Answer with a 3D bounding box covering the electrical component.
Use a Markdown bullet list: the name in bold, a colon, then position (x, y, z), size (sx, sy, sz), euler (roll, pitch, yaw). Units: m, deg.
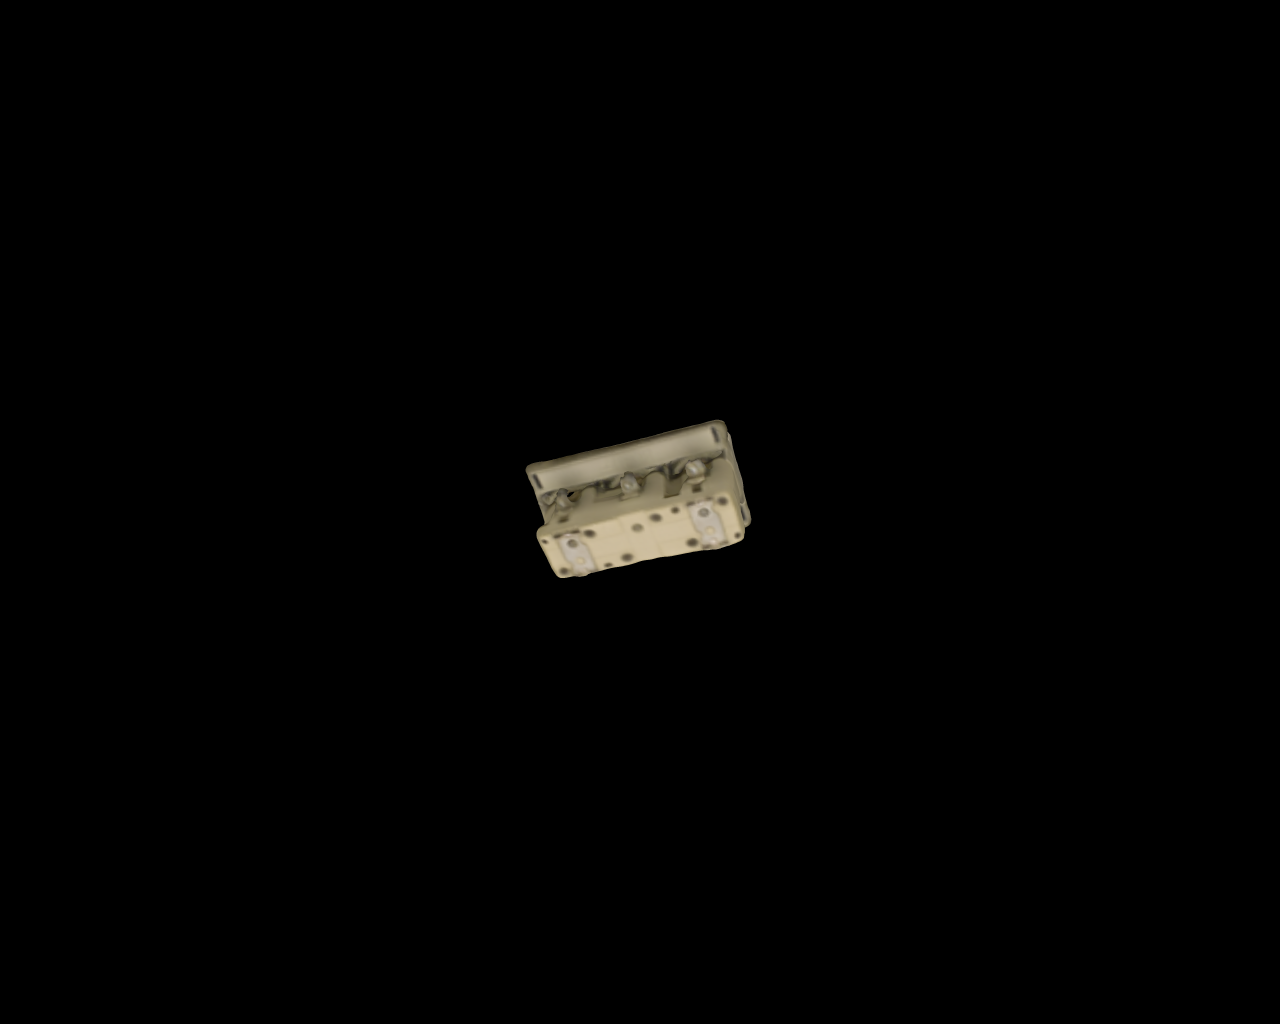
- **electrical component**: position (0.001, -0.003, 0.650), size (0.121, 0.078, 0.063), euler (-12, 40, 10)
